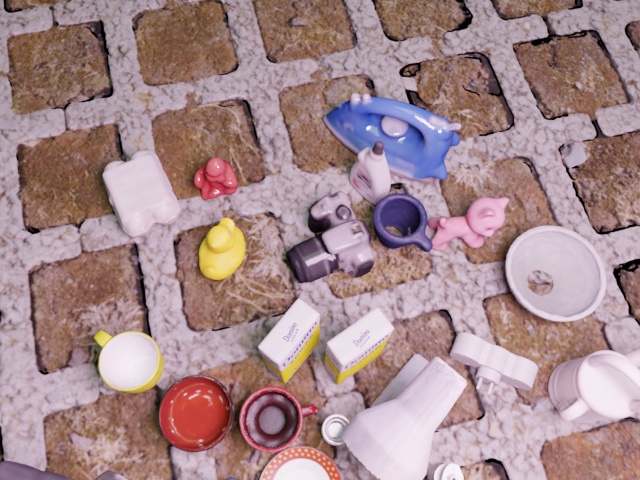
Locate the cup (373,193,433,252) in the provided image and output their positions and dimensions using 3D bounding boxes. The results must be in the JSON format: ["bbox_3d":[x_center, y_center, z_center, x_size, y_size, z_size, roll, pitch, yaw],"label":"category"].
[{"bbox_3d":[0.141,-0.013,0.981,0.092,0.095,0.117,-42,77,-15],"label":"cup"}]

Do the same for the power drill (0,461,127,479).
[{"bbox_3d":[-0.302,0.362,0.763,0.229,0.208,0.076,26,71,7],"label":"power drill"}]

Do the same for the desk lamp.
[{"bbox_3d":[0.127,0.249,0.820,0.118,0.213,0.203,39,73,12],"label":"desk lamp"}]

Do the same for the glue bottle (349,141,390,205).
[{"bbox_3d":[0.090,-0.123,0.977,0.078,0.173,0.037,42,74,13],"label":"glue bottle"}]

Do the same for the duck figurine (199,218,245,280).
[{"bbox_3d":[-0.168,0.011,0.963,0.077,0.086,0.104,19,70,5],"label":"duck figurine"}]

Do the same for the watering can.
[{"bbox_3d":[0.432,0.211,0.857,0.101,0.194,0.173,32,72,9],"label":"watering can"}]

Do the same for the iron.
[{"bbox_3d":[0.127,-0.208,1.027,0.258,0.141,0.119,21,70,5],"label":"iron"}]

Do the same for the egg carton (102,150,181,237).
[{"bbox_3d":[-0.313,-0.082,1.000,0.107,0.069,0.150,-26,73,-11],"label":"egg carton"}]

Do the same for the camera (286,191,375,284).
[{"bbox_3d":[0.009,0.003,0.966,0.137,0.101,0.143,-23,72,-10],"label":"camera"}]

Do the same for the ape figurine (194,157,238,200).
[{"bbox_3d":[-0.181,-0.115,1.006,0.077,0.092,0.076,25,71,7],"label":"ape figurine"}]

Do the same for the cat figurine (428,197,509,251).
[{"bbox_3d":[0.258,-0.034,0.981,0.128,0.118,0.067,-7,70,-5],"label":"cat figurine"}]

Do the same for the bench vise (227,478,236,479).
[{"bbox_3d":[-0.159,0.418,0.742,0.121,0.220,0.207,17,70,4],"label":"bench vise"}]

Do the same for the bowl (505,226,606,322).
[{"bbox_3d":[0.388,0.064,0.973,0.167,0.075,0.167,1,70,-2],"label":"bowl"}]
